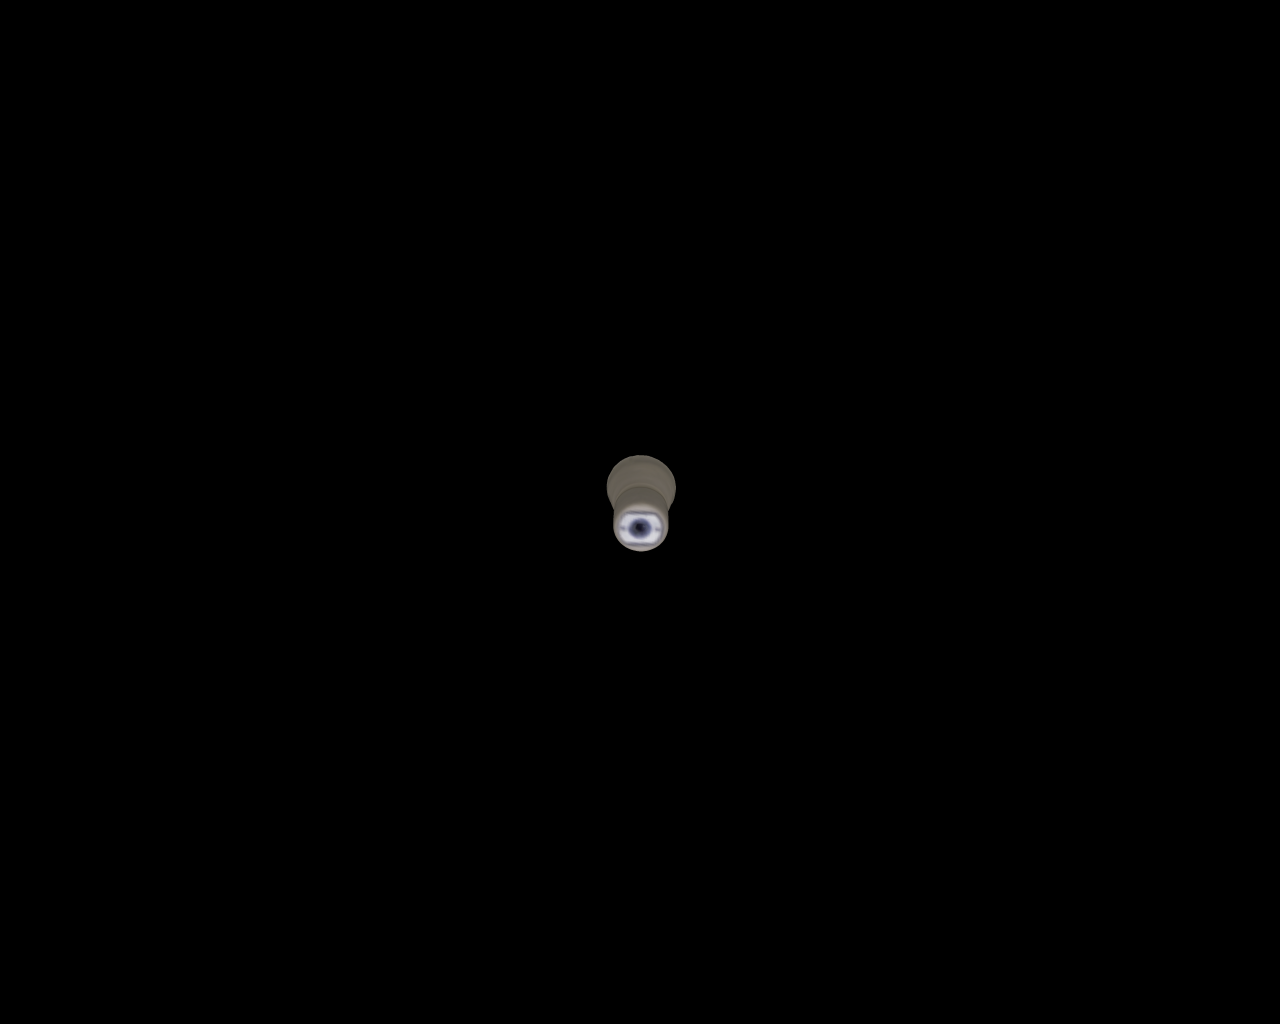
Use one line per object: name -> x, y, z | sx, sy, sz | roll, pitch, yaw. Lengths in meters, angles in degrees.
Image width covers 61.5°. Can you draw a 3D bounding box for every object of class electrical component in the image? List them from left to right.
electrical component -> 0.001, -0.003, 0.650 | 0.044, 0.044, 0.065 | 0, 25, 0
